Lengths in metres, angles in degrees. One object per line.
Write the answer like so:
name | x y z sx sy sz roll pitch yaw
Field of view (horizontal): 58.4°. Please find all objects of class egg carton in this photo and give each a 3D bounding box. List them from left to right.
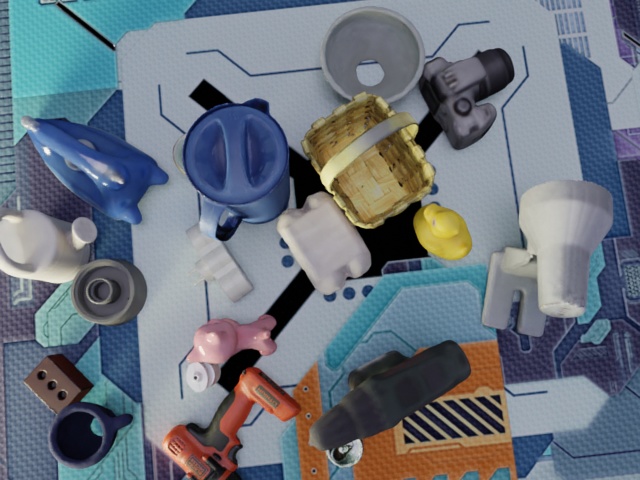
egg carton | 0.008 0.003 0.896 0.107 0.069 0.150 -34 83 -4

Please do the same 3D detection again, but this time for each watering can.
watering can | -0.416 0.003 0.836 0.173 0.194 0.101 -34 83 -4

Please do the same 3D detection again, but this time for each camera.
camera | 0.246 -0.241 0.911 0.137 0.101 0.143 -27 83 -3

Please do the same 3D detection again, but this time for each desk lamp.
desk lamp | 0.324 0.034 0.817 0.118 0.213 0.203 11 83 2

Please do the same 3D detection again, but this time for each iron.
iron | -0.373 -0.133 0.880 0.258 0.141 0.119 31 84 4

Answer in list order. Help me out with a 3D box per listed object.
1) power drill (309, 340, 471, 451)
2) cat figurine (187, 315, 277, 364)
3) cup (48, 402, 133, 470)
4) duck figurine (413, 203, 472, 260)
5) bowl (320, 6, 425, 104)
power drill | 0.091 0.212 0.798 0.229 0.208 0.075 -28 83 -3
cat figurine | -0.131 0.148 0.853 0.128 0.118 0.067 -7 82 0
cup | -0.325 0.277 0.849 0.118 0.095 0.092 -20 83 -2
duck figurine | 0.196 -0.017 0.889 0.077 0.086 0.104 -44 84 -5
bowl | 0.083 -0.286 0.931 0.167 0.075 0.167 0 82 0
